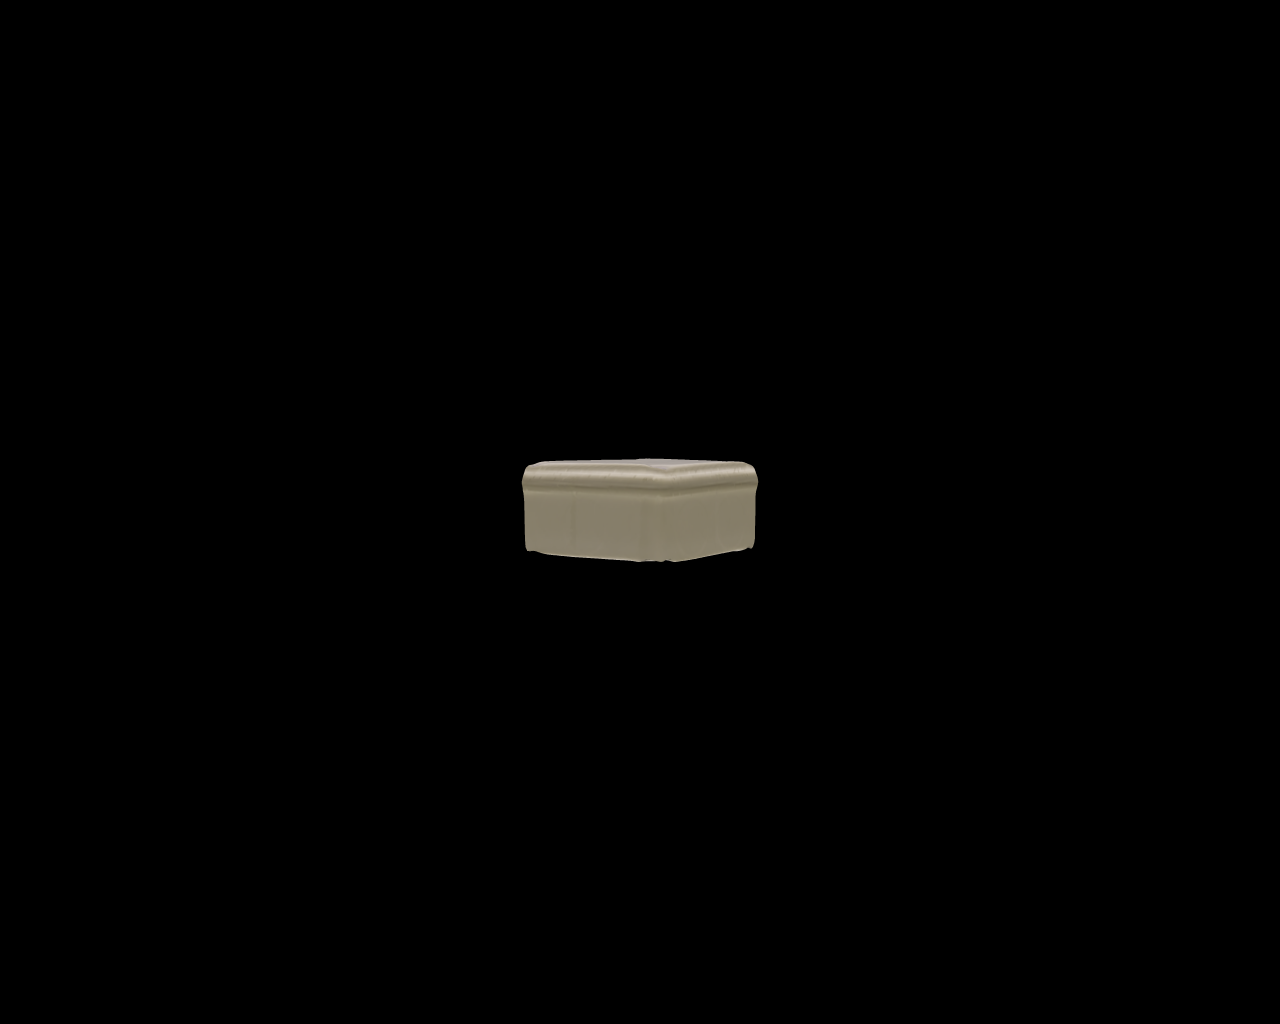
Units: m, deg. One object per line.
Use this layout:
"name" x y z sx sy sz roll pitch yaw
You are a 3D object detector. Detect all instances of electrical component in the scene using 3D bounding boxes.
"electrical component" 0.001 -0.003 0.650 0.109 0.056 0.109 3 5 37
